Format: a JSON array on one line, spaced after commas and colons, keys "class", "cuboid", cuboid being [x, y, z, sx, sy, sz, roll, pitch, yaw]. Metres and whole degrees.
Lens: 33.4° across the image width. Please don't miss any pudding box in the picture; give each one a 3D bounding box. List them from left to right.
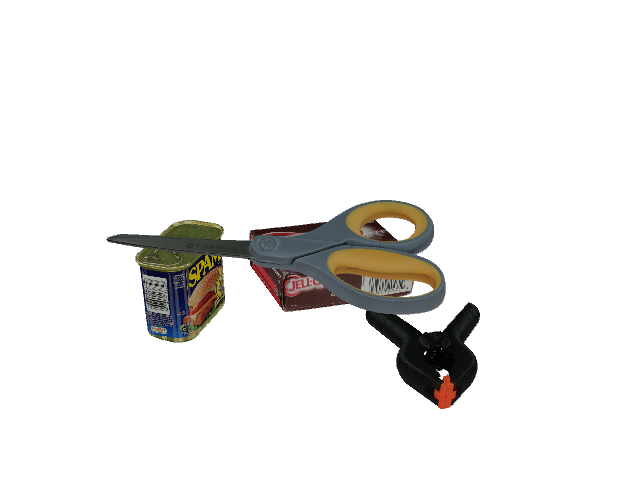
[{"class": "pudding box", "cuboid": [0.008, 0.017, 0.860, 0.113, 0.039, 0.090, -5, 25, -20]}]

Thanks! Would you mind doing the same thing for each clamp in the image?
[{"class": "clamp", "cuboid": [0.122, 0.108, 1.074, 0.120, 0.039, 0.171, -9, 30, -9]}]

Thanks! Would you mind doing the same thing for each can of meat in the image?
[{"class": "can of meat", "cuboid": [-0.133, 0.039, 1.042, 0.057, 0.084, 0.102, 8, 27, 19]}]

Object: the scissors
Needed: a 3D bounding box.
[{"class": "scissors", "cuboid": [-0.018, -0.004, 0.647, 0.202, 0.016, 0.096, 15, 44, 14]}]
